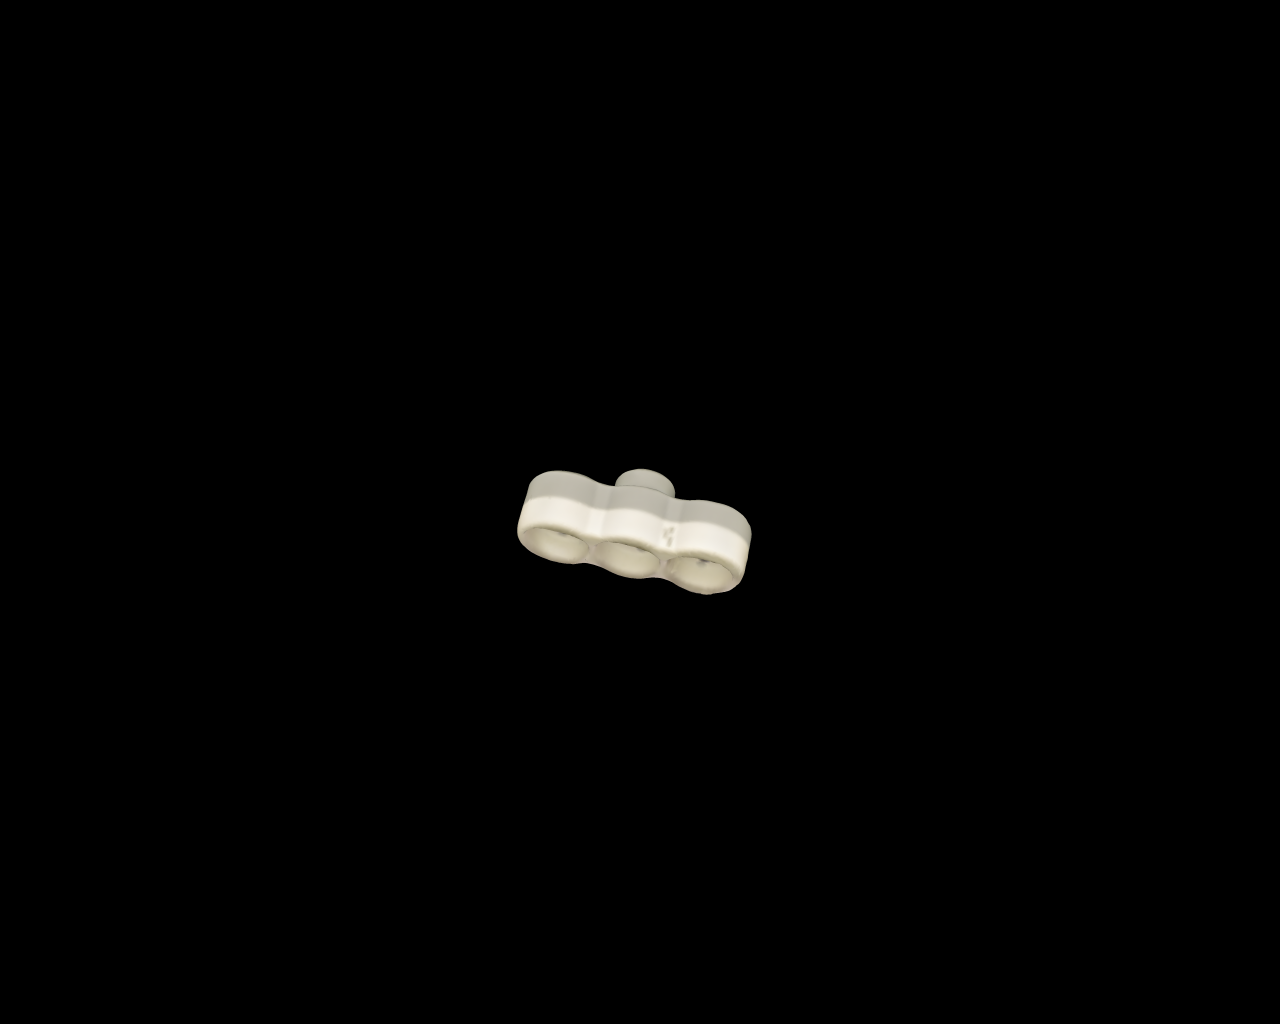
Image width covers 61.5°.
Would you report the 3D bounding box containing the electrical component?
[{"bbox_3d":[0.001,-0.003,0.650,0.138,0.074,0.052,11,-30,7],"label":"electrical component"}]
